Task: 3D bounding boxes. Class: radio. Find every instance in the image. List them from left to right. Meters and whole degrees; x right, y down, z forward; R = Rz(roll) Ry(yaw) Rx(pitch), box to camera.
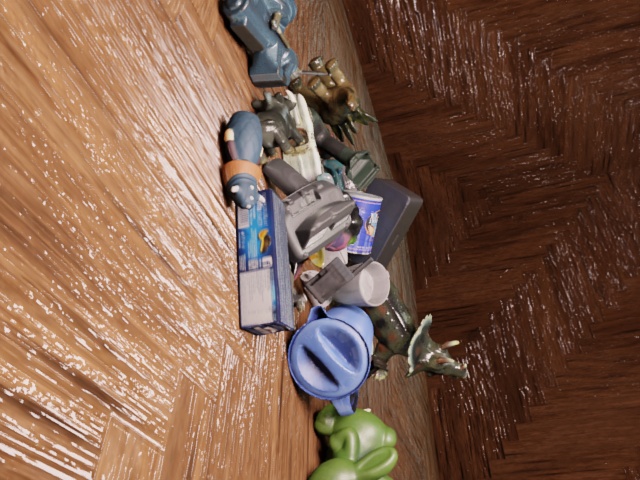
[{"bbox_3d":[0.151,-0.040,1.385,0.131,0.229,0.073,40,22,32],"label":"radio"}]

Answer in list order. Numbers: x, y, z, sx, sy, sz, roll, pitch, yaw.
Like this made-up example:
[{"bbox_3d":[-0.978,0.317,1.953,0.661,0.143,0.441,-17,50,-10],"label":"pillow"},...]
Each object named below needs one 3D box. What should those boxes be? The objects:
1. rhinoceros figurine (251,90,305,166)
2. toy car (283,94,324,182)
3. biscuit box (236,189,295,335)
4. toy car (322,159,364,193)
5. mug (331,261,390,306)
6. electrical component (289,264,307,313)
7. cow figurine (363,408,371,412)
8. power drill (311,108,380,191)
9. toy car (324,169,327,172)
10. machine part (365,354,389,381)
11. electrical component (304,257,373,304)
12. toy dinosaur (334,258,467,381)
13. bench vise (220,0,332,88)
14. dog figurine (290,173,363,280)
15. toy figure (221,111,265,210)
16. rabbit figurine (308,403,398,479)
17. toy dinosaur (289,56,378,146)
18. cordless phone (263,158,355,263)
[{"bbox_3d":[-0.082,-0.204,0.943,0.112,0.073,0.190,61,21,-20],"label":"rhinoceros figurine"},{"bbox_3d":[-0.042,-0.187,1.066,0.056,0.074,0.201,-21,99,-80],"label":"toy car"},{"bbox_3d":[-0.079,0.029,0.764,0.062,0.059,0.202,48,33,-62],"label":"biscuit box"},{"bbox_3d":[0.061,-0.138,1.390,0.109,0.103,0.161,-15,92,-75],"label":"toy car"},{"bbox_3d":[0.072,0.079,1.012,0.109,0.107,0.080,-30,105,-43],"label":"mug"},{"bbox_3d":[-0.054,0.072,0.863,0.078,0.045,0.102,-80,155,-53],"label":"electrical component"},{"bbox_3d":[0.091,0.386,1.083,0.167,0.098,0.068,61,28,-52],"label":"cow figurine"},{"bbox_3d":[0.039,-0.203,1.231,0.207,0.086,0.231,48,3,29],"label":"power drill"},{"bbox_3d":[-0.014,-0.148,1.202,0.202,0.053,0.089,53,31,-63],"label":"toy car"},{"bbox_3d":[0.073,0.274,1.050,0.039,0.139,0.084,44,23,-6],"label":"machine part"},{"bbox_3d":[0.032,0.057,0.918,0.048,0.119,0.075,49,-1,4],"label":"electrical component"},{"bbox_3d":[0.130,0.142,1.117,0.405,0.131,0.192,55,-36,23],"label":"toy dinosaur"},{"bbox_3d":[-0.080,-0.403,0.958,0.223,0.129,0.240,26,70,-50],"label":"bench vise"},{"bbox_3d":[-0.002,-0.003,0.991,0.191,0.108,0.219,45,35,-31],"label":"dog figurine"},{"bbox_3d":[-0.109,-0.109,0.766,0.058,0.064,0.154,132,-39,-60],"label":"toy figure"},{"bbox_3d":[0.051,0.371,0.877,0.170,0.159,0.121,-40,129,-58],"label":"rabbit figurine"},{"bbox_3d":[0.023,-0.318,1.256,0.198,0.105,0.472,49,3,-23],"label":"toy dinosaur"},{"bbox_3d":[-0.048,-0.065,0.887,0.146,0.184,0.088,-34,157,-36],"label":"cordless phone"}]
